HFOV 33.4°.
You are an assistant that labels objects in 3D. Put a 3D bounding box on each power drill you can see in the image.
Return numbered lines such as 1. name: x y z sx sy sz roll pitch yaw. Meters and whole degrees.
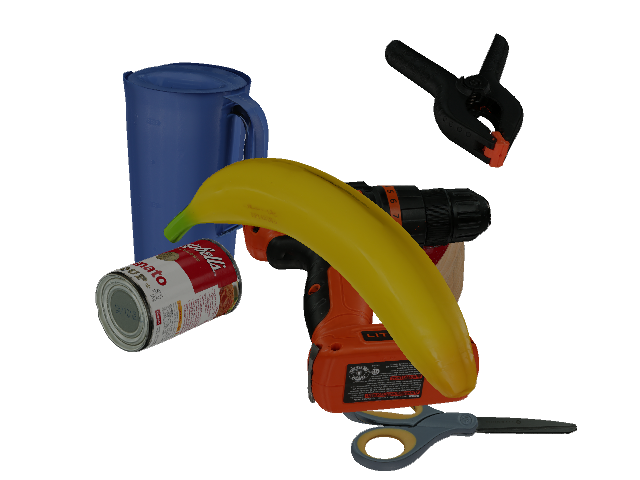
1. power drill: 0.047 0.029 0.729 0.184 0.057 0.188 -6 38 -8

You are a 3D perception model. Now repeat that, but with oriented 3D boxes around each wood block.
1. wood block: 0.160 0.073 1.623 0.091 0.090 0.206 5 21 14

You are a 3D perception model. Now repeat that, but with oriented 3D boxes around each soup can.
1. soup can: -0.123 0.044 0.868 0.069 0.068 0.102 0 15 42

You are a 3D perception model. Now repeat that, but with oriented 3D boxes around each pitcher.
1. pitcher: -0.137 -0.061 1.143 0.145 0.243 0.149 0 22 -9

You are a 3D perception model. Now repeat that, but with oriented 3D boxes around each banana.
1. banana: 0.004 0.004 0.532 0.198 0.070 0.037 28 23 32

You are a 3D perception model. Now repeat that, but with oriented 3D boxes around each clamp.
1. clamp: 0.124 -0.133 0.965 0.120 0.039 0.171 -4 44 -2

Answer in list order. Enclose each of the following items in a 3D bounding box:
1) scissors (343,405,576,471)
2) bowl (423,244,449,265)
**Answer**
1. scissors: 0.112 0.168 0.902 0.202 0.016 0.096 12 40 10
2. bowl: 0.062 0.006 1.106 0.162 0.055 0.162 2 20 -1
